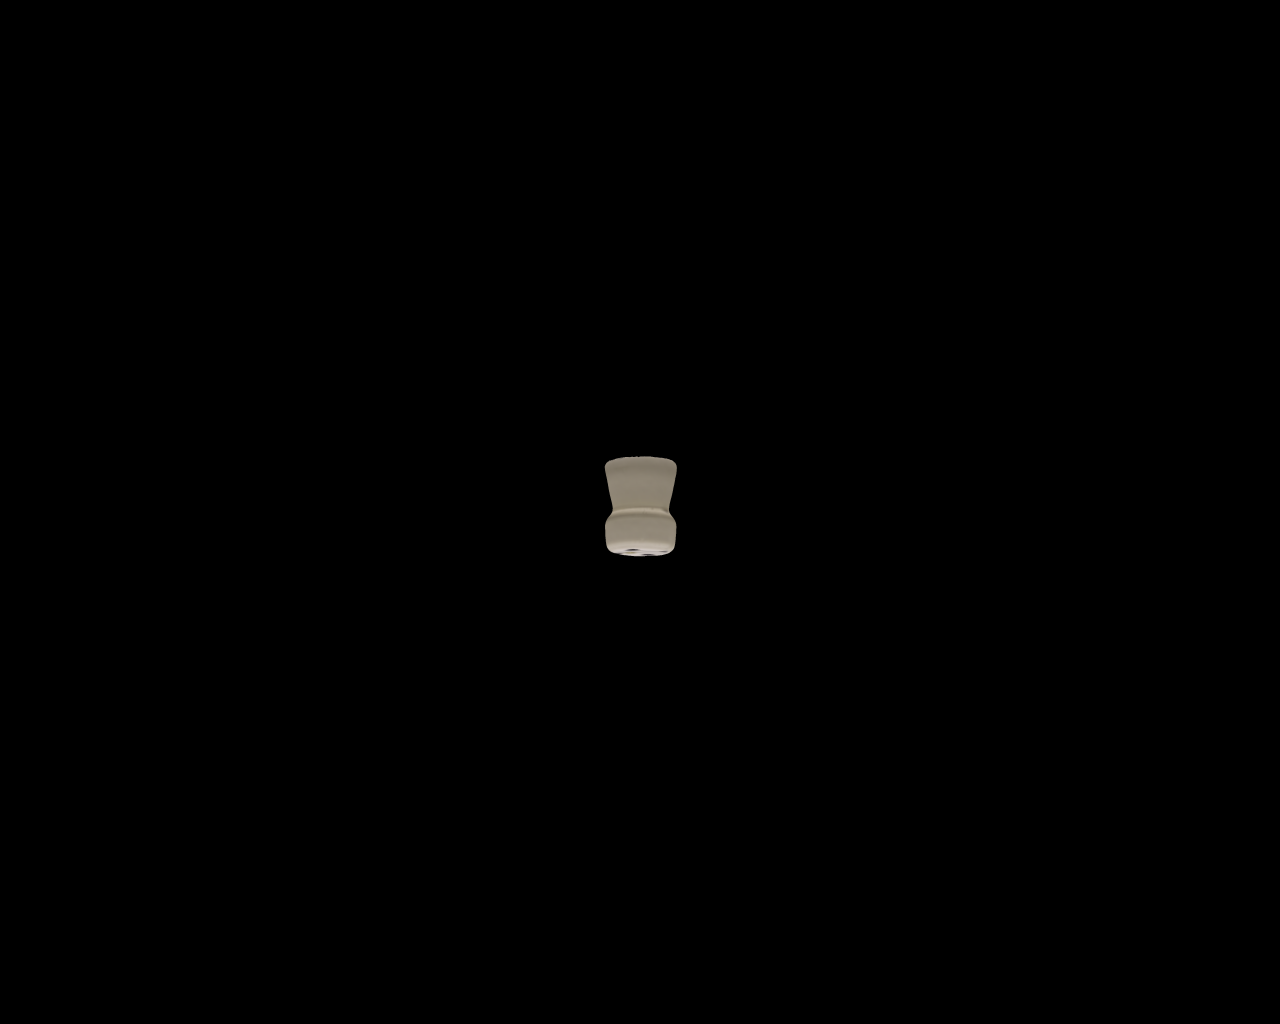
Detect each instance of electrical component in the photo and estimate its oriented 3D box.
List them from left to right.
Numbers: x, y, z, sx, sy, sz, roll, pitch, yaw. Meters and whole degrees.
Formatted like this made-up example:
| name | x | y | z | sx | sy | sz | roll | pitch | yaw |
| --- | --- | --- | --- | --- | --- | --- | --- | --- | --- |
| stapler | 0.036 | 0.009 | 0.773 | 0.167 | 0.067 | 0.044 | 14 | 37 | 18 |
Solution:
| name | x | y | z | sx | sy | sz | roll | pitch | yaw |
| --- | --- | --- | --- | --- | --- | --- | --- | --- | --- |
| electrical component | 0.001 | -0.003 | 0.650 | 0.045 | 0.055 | 0.045 | 0 | -9 | 0 |
